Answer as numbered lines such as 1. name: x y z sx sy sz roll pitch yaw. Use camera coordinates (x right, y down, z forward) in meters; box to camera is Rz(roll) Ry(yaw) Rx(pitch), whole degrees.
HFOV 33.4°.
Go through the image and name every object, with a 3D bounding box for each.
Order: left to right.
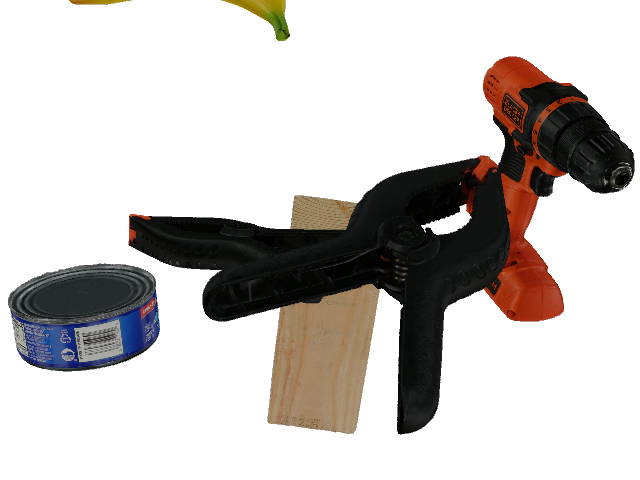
1. tuna can: -0.138 0.044 0.630 0.086 0.034 0.086 -3 20 1
2. banana: -0.109 -0.208 0.867 0.198 0.069 0.037 11 -41 16
3. clamp: -0.062 0.008 0.841 0.210 0.036 0.164 7 13 14
4. wood block: 0.005 0.072 1.029 0.090 0.206 0.091 7 26 -1
5. clamp: 0.044 0.017 0.503 0.171 0.039 0.120 -34 60 -30
6. power drill: 0.174 -0.032 0.843 0.057 0.188 0.184 -3 32 -17
